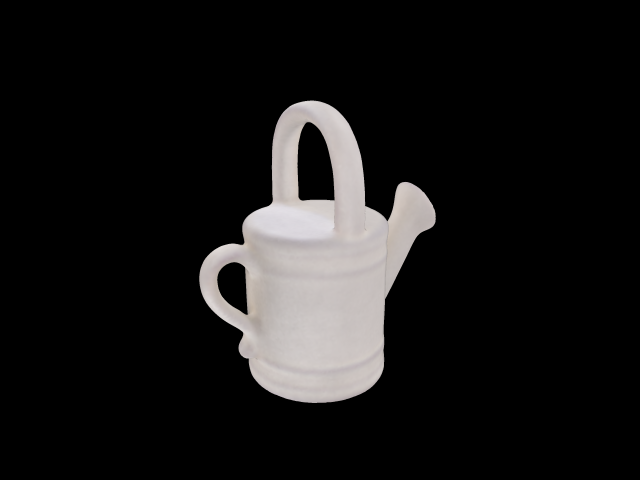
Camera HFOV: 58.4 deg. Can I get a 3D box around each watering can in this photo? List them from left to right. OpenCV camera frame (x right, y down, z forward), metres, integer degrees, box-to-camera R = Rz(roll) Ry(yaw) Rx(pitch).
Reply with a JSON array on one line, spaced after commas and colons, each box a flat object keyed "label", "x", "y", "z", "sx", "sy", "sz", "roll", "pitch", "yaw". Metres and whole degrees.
[{"label": "watering can", "x": 0.002, "y": 0.001, "z": 0.402, "sx": 0.100, "sy": 0.194, "sz": 0.173, "roll": 14, "pitch": 24, "yaw": 35}]
